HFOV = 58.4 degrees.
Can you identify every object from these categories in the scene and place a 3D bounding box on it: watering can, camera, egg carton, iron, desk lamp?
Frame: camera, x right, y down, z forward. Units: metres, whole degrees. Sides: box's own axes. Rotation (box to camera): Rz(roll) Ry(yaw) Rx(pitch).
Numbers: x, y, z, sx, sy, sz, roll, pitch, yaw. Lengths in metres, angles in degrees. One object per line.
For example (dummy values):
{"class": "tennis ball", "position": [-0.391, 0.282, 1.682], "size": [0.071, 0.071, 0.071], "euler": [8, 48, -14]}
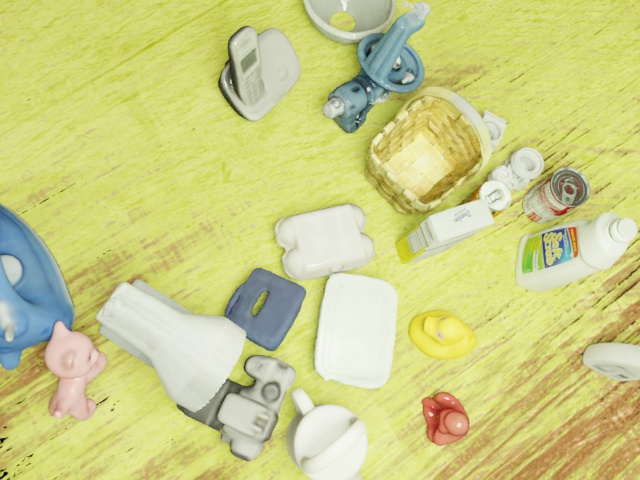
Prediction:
{"class": "watering can", "position": [0.019, 0.276, 0.763], "size": [0.173, 0.194, 0.101], "euler": [35, 73, 2]}
{"class": "camera", "position": [-0.120, 0.220, 0.805], "size": [0.137, 0.100, 0.143], "euler": [25, 73, -1]}
{"class": "egg carton", "position": [0.008, 0.003, 0.901], "size": [0.150, 0.069, 0.107], "euler": [-14, 77, -12]}
{"class": "iron", "position": [-0.435, 0.039, 0.783], "size": [0.119, 0.141, 0.258], "euler": [-23, 80, -14]}
{"class": "desk lamp", "position": [-0.204, 0.129, 0.757], "size": [0.203, 0.213, 0.118], "euler": [32, 72, 1]}

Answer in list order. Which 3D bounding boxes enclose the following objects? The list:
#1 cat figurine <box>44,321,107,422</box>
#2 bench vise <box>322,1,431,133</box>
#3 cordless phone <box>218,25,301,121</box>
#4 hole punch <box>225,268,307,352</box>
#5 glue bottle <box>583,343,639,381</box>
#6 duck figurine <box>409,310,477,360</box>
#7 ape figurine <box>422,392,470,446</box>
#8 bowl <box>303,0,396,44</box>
{"class": "cat figurine", "position": [-0.337, 0.178, 0.773], "size": [0.067, 0.117, 0.128], "euler": [8, 74, -7]}
{"class": "bench vise", "position": [0.101, -0.266, 0.911], "size": [0.121, 0.219, 0.207], "euler": [31, 72, 1]}
{"class": "cordless phone", "position": [-0.093, -0.287, 0.904], "size": [0.094, 0.185, 0.148], "euler": [37, 73, 3]}
{"class": "hole punch", "position": [-0.084, 0.103, 0.848], "size": [0.101, 0.091, 0.109], "euler": [29, 72, 0]}
{"class": "glue bottle", "position": [0.481, 0.183, 0.873], "size": [0.078, 0.173, 0.037], "euler": [28, 72, 0]}
{"class": "duck figurine", "position": [0.198, 0.143, 0.884], "size": [0.104, 0.086, 0.077], "euler": [17, 73, -4]}
{"class": "ape figurine", "position": [0.191, 0.268, 0.846], "size": [0.076, 0.092, 0.078], "euler": [32, 72, 1]}
{"class": "bowl", "position": [0.046, -0.412, 1.018], "size": [0.167, 0.074, 0.167], "euler": [2, 74, -8]}
